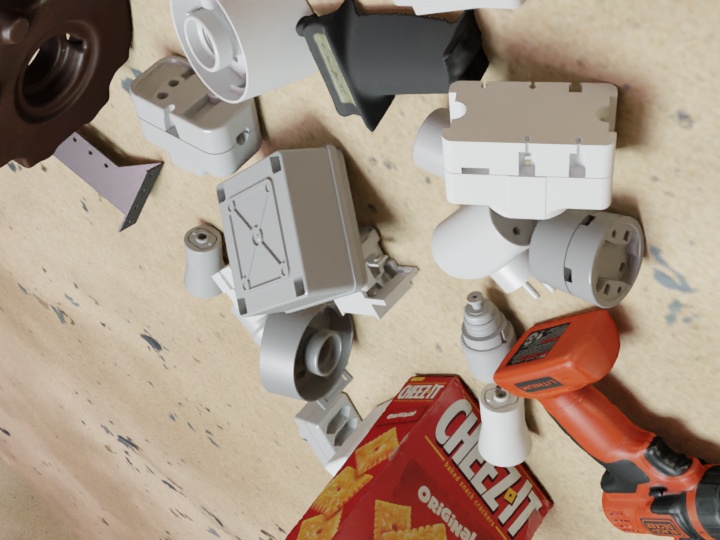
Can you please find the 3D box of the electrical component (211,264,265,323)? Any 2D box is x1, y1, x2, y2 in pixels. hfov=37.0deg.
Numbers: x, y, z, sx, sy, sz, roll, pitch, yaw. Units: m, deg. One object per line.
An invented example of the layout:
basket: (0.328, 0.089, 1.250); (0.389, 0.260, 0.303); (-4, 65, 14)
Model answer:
electrical component: (-0.098, 0.014, 0.980); (0.055, 0.048, 0.066); (55, 151, -6)

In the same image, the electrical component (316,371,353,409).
electrical component: (-0.052, 0.091, 1.029); (0.081, 0.042, 0.064); (49, 153, -10)

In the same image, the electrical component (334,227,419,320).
electrical component: (0.000, 0.000, 0.839); (0.081, 0.042, 0.063); (3, 129, 49)

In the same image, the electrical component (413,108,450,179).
electrical component: (0.069, -0.070, 0.656); (0.078, 0.040, 0.040); (28, 148, 26)

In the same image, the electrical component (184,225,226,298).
electrical component: (-0.146, -0.010, 1.013); (0.044, 0.044, 0.065); (31, 145, 21)

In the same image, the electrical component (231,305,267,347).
electrical component: (-0.095, 0.044, 1.023); (0.046, 0.040, 0.040); (47, 152, 4)

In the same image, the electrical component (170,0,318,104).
electrical component: (-0.080, -0.162, 0.720); (0.099, 0.064, 0.099); (42, 150, 31)

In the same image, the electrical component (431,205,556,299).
electrical component: (0.095, -0.012, 0.698); (0.079, 0.043, 0.077); (46, 152, -6)

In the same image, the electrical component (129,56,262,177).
electrical component: (-0.125, -0.115, 0.826); (0.095, 0.053, 0.059); (28, 149, 25)

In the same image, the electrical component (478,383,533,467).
electrical component: (0.114, 0.120, 0.858); (0.044, 0.044, 0.065); (23, 142, 32)

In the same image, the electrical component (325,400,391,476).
electrical component: (0.018, 0.175, 0.996); (0.062, 0.096, 0.061); (45, 151, -4)

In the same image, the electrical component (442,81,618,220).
electrical component: (0.093, -0.065, 0.588); (0.089, 0.050, 0.055); (3, 140, 11)

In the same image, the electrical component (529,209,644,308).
electrical component: (0.134, -0.010, 0.641); (0.047, 0.055, 0.055); (20, 145, 42)

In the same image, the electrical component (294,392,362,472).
electrical component: (-0.037, 0.163, 1.102); (0.076, 0.047, 0.083); (10, 138, 45)

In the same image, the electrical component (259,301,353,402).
electrical component: (-0.051, 0.064, 0.937); (0.064, 0.099, 0.099); (16, 142, 30)

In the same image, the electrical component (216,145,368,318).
electrical component: (-0.053, -0.026, 0.800); (0.109, 0.056, 0.108); (-19, 81, 55)

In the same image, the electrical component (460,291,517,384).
electrical component: (0.093, 0.047, 0.786); (0.040, 0.040, 0.078); (17, 143, 39)

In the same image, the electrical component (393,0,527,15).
electrical component: (0.060, -0.161, 0.519); (0.096, 0.061, 0.061); (14, 141, 42)
